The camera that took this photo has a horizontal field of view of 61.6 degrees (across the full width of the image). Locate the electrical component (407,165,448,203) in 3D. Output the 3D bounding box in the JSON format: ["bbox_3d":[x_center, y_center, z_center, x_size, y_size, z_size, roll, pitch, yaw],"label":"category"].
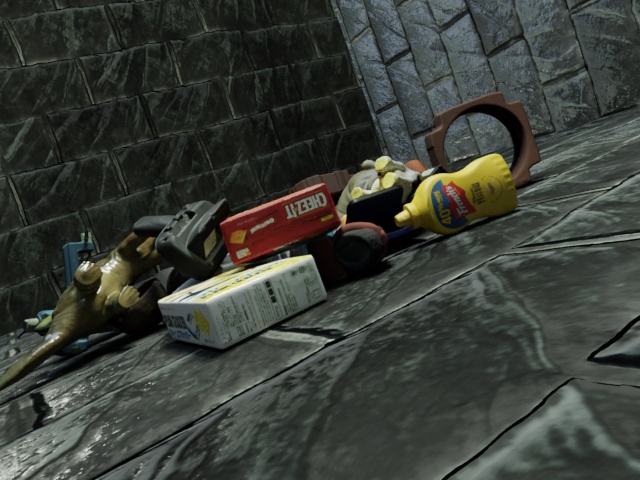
[{"bbox_3d":[0.197,-0.076,1.051,0.134,0.058,0.115,-50,4,-1],"label":"electrical component"}]

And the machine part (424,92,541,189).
[{"bbox_3d":[0.333,-0.187,1.115,0.201,0.201,0.087,-20,3,0],"label":"machine part"}]

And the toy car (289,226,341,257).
[{"bbox_3d":[-0.002,-0.003,1.046,0.103,0.109,0.162,-3,9,-18],"label":"toy car"}]

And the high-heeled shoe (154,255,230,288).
[{"bbox_3d":[-0.280,0.108,1.191,0.249,0.086,0.145,-33,-27,12],"label":"high-heeled shoe"}]

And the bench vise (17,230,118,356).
[{"bbox_3d":[-0.481,0.104,1.075,0.223,0.240,0.129,-4,-9,-34],"label":"bench vise"}]

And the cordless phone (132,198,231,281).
[{"bbox_3d":[-0.241,-0.006,0.876,0.184,0.088,0.147,2,34,16],"label":"cordless phone"}]

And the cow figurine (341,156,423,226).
[{"bbox_3d":[0.112,-0.069,0.991,0.098,0.068,0.167,8,-46,-37],"label":"cow figurine"}]

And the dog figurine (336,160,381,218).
[{"bbox_3d":[0.051,-0.064,1.123,0.191,0.172,0.121,-10,-2,22],"label":"dog figurine"}]

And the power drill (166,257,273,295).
[{"bbox_3d":[-0.193,0.064,1.031,0.207,0.086,0.232,-26,-9,-31],"label":"power drill"}]

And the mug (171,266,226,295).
[{"bbox_3d":[-0.201,0.095,0.887,0.107,0.080,0.110,-29,12,-21],"label":"mug"}]

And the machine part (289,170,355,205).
[{"bbox_3d":[0.010,-0.088,1.210,0.179,0.056,0.179,-18,-19,-7],"label":"machine part"}]

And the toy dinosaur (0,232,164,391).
[{"bbox_3d":[-0.392,0.104,0.926,0.198,0.105,0.471,-34,11,38],"label":"toy dinosaur"}]

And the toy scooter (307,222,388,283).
[{"bbox_3d":[0.033,0.019,0.826,0.184,0.075,0.135,-23,2,28],"label":"toy scooter"}]

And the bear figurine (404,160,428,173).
[{"bbox_3d":[0.185,-0.083,1.230,0.196,0.132,0.120,-48,35,15],"label":"bear figurine"}]

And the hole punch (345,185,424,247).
[{"bbox_3d":[0.108,-0.017,0.921,0.142,0.092,0.115,-22,-30,-15],"label":"hole punch"}]
